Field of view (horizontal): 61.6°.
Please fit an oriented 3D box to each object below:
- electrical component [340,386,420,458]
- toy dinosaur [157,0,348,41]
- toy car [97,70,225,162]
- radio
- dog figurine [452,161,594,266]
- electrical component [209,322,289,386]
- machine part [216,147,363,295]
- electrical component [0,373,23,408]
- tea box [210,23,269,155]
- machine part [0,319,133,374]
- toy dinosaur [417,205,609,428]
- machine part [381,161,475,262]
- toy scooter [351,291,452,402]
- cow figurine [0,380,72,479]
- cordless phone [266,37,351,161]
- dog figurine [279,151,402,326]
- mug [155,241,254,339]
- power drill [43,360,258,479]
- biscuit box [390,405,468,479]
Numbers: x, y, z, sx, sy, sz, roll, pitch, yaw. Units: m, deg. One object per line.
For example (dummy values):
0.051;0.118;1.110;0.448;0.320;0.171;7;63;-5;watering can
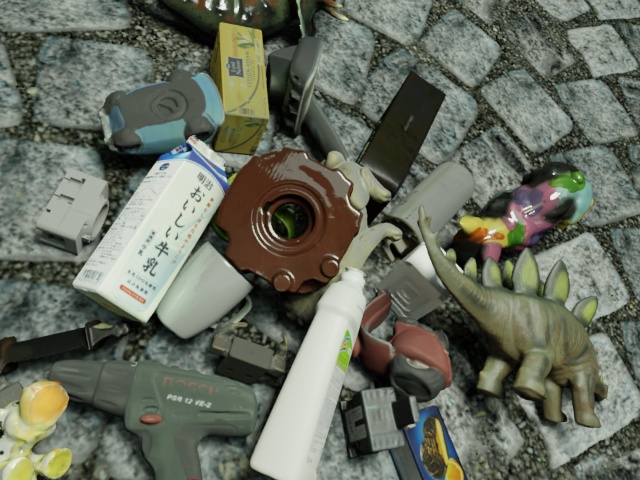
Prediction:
0.071;0.218;0.647;0.048;0.119;0.075;-1;68;-22;electrical component
-0.137;-0.387;0.881;0.405;0.131;0.192;-19;72;-22;toy dinosaur
-0.209;-0.153;0.735;0.162;0.102;0.109;-20;67;-11;toy car
0.106;-0.139;0.833;0.073;0.131;0.229;32;58;-3;radio
0.305;-0.031;0.835;0.219;0.191;0.108;-23;81;-45;dog figurine
-0.085;0.138;0.652;0.102;0.078;0.045;20;52;-9;electrical component
-0.036;-0.023;0.648;0.179;0.056;0.179;0;84;-1;machine part
-0.337;0.184;0.564;0.063;0.021;0.094;-34;81;-31;electrical component
-0.124;-0.226;0.809;0.068;0.098;0.169;2;63;-21;tea box
-0.282;0.113;0.597;0.139;0.084;0.039;-11;93;-16;machine part
0.278;0.121;0.728;0.471;0.105;0.198;32;64;-31;toy dinosaur
0.171;-0.051;0.845;0.079;0.079;0.243;46;59;5;machine part
0.096;0.128;0.715;0.184;0.075;0.135;19;42;21;toy scooter
-0.299;0.216;0.516;0.098;0.068;0.167;2;73;28;cow figurine
-0.004;-0.192;0.807;0.089;0.146;0.184;-25;73;-21;cordless phone
0.002;-0.001;0.707;0.190;0.121;0.172;-46;112;-32;dog figurine
-0.142;0.073;0.664;0.107;0.109;0.081;-43;41;-8;mug
-0.184;0.234;0.573;0.232;0.086;0.207;7;56;-19;power drill
0.148;0.313;0.663;0.063;0.059;0.203;-12;70;-26;biscuit box
